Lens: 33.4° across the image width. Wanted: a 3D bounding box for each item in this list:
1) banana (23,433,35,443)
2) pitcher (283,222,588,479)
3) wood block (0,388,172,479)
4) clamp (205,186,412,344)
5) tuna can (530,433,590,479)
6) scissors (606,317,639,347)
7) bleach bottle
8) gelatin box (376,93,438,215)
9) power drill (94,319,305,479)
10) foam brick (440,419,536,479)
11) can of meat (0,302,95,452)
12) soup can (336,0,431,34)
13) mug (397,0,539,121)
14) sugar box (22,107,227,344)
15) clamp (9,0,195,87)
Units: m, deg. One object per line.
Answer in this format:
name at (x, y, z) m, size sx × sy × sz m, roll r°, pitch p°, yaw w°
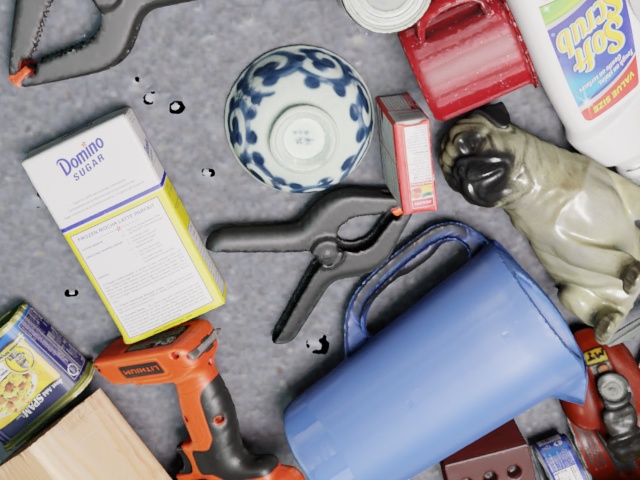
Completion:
banana at (-0.257, 0.264, 0.966) m, size 0.069 × 0.037 × 0.198 m, roll 23°, pitch 107°, yaw 7°
pitcher at (0.085, 0.110, 0.892) m, size 0.243 × 0.149 × 0.145 m, roll -36°, pitch 124°, yaw 12°
wood block at (-0.168, 0.240, 0.884) m, size 0.091 × 0.090 × 0.206 m, roll -34°, pitch 95°, yaw 38°
clamp at (-0.006, 0.001, 0.881) m, size 0.171 × 0.039 × 0.120 m, roll -38°, pitch 119°, yaw 9°
tuna can at (0.220, 0.218, 0.955) m, size 0.034 × 0.086 × 0.086 m, roll -22°, pitch 111°, yaw 2°
scissors at (0.330, 0.024, 0.908) m, size 0.201 × 0.016 × 0.096 m, roll -12°, pitch 104°, yaw -13°
bleach bottle at (0.213, -0.157, 0.828) m, size 0.102 × 0.068 × 0.250 m, roll -27°, pitch 112°, yaw 6°
gelatin box at (0.068, -0.069, 0.834) m, size 0.030 × 0.089 × 0.073 m, roll -9°, pitch 111°, yaw -3°
power drill at (-0.118, 0.167, 0.910) m, size 0.185 × 0.057 × 0.187 m, roll -15°, pitch 108°, yaw 28°
foam brick at (0.149, 0.202, 0.962) m, size 0.078 × 0.051 × 0.053 m, roll -16°, pitch 111°, yaw 2°
can of meat at (-0.255, 0.113, 0.896) m, size 0.102 × 0.057 × 0.084 m, roll -40°, pitch 106°, yaw 10°
soup can at (0.042, -0.192, 0.779) m, size 0.068 × 0.102 × 0.068 m, roll -1°, pitch 110°, yaw -4°
mug at (0.106, -0.146, 0.801) m, size 0.081 × 0.093 × 0.117 m, roll -23°, pitch 153°, yaw 10°
sugar box at (-0.155, -0.010, 0.864) m, size 0.093 × 0.048 × 0.176 m, roll -24°, pitch 107°, yaw 5°
clamp at (-0.165, -0.200, 0.795) m, size 0.210 × 0.036 × 0.164 m, roll -36°, pitch 109°, yaw 10°
